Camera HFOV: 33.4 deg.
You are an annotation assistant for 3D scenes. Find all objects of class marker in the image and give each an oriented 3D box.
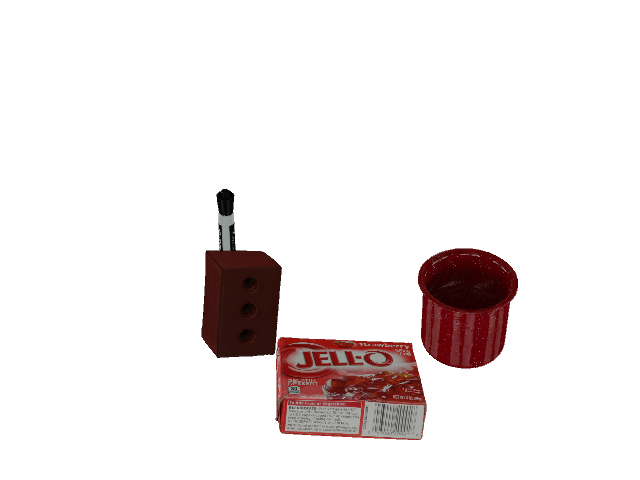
[{"bbox_3d":[-0.103,-0.006,1.170,0.020,0.121,0.020,1,40,-1],"label":"marker"}]

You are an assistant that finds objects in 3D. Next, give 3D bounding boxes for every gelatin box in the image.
[{"bbox_3d":[0.017,0.090,0.663,0.089,0.030,0.073,4,24,-4],"label":"gelatin box"}]

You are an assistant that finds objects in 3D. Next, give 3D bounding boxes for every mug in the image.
[{"bbox_3d":[0.135,0.060,1.026,0.093,0.081,0.117,-9,40,-9],"label":"mug"}]

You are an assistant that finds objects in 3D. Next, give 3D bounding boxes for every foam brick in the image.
[{"bbox_3d":[-0.066,0.051,0.885,0.053,0.078,0.051,-1,14,-21],"label":"foam brick"}]
